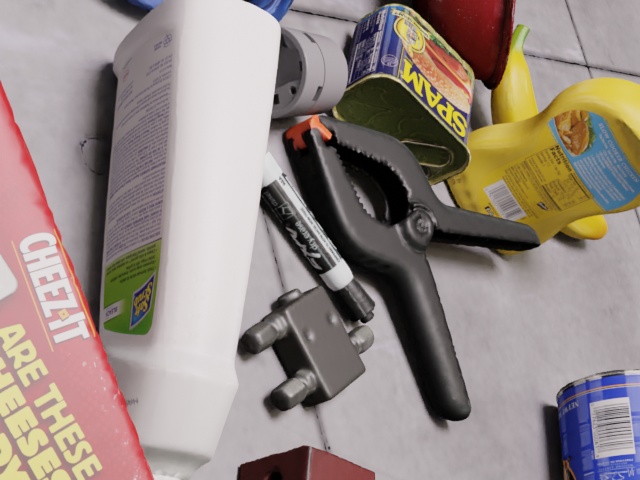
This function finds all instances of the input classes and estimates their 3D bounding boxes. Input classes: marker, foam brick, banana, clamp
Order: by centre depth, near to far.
[{"bbox_3d":[-0.009,0.150,0.534,0.051,0.053,0.078,30,51,-35],"label":"foam brick"},{"bbox_3d":[-0.004,0.001,0.640,0.121,0.020,0.020,55,41,-13],"label":"marker"},{"bbox_3d":[0.055,0.005,0.687,0.209,0.036,0.164,38,55,-24],"label":"clamp"},{"bbox_3d":[0.176,-0.067,0.840,0.069,0.037,0.197,-35,116,-18],"label":"banana"}]

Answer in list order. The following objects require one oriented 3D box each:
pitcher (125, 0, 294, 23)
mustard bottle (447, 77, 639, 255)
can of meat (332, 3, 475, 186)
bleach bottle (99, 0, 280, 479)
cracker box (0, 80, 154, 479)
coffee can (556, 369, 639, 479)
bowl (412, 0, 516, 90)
[{"bbox_3d":[-0.088,-0.219,0.585,0.242,0.145,0.149,0,59,-44],"label":"pitcher"},{"bbox_3d":[0.186,-0.060,0.744,0.096,0.192,0.058,55,41,-13],"label":"mustard bottle"},{"bbox_3d":[0.061,-0.101,0.735,0.102,0.058,0.084,40,43,-29],"label":"can of meat"},{"bbox_3d":[-0.072,0.009,0.514,0.068,0.103,0.251,17,66,-29],"label":"bleach bottle"},{"bbox_3d":[-0.181,0.054,0.334,0.213,0.072,0.164,-20,87,-33],"label":"cracker box"},{"bbox_3d":[0.220,0.173,0.737,0.102,0.103,0.140,26,53,-38],"label":"coffee can"},{"bbox_3d":[0.100,-0.190,0.785,0.055,0.162,0.162,-3,67,-2],"label":"bowl"}]
